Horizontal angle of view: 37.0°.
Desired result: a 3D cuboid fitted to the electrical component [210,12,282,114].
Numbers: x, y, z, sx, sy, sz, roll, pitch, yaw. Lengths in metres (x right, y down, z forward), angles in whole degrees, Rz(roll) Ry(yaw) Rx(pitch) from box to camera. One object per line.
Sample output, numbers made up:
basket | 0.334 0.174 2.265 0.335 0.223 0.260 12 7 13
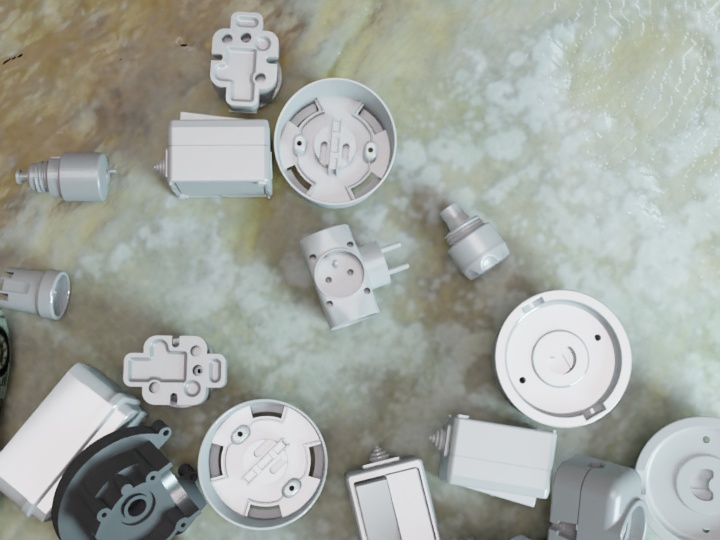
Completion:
electrical component | -0.094 -0.166 0.893 0.058 0.057 0.078 3 82 -2

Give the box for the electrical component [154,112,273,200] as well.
electrical component | -0.120 -0.093 0.879 0.096 0.061 0.061 -1 82 -2

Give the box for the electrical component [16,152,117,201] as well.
electrical component | -0.242 -0.077 0.883 0.078 0.040 0.040 0 82 -2

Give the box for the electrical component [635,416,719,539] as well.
electrical component | 0.276 0.168 0.855 0.108 0.060 0.108 -1 87 20

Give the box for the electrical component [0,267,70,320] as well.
electrical component | -0.264 0.018 0.870 0.046 0.040 0.040 8 82 5

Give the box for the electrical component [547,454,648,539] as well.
electrical component | 0.184 0.198 0.833 0.059 0.054 0.095 11 103 35

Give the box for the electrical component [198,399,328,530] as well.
electrical component | -0.075 0.151 0.846 0.099 0.064 0.099 0 82 -2

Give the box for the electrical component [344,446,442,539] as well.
electrical component | 0.025 0.186 0.847 0.062 0.061 0.096 -13 83 -4

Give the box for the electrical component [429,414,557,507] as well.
electrical component | 0.101 0.150 0.855 0.096 0.061 0.061 9 82 -1

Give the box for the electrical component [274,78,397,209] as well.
electrical component | -0.021 -0.100 0.883 0.099 0.064 0.099 0 82 -2

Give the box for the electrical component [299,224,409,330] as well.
electrical component | 0.000 0.000 0.880 0.079 0.044 0.077 -19 83 -5

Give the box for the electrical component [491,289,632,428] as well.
electrical component | 0.158 0.073 0.868 0.108 0.060 0.108 0 82 -2

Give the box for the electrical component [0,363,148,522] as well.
electrical component | -0.225 0.135 0.836 0.057 0.078 0.113 38 82 6

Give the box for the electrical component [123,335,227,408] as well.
electrical component | -0.144 0.081 0.857 0.078 0.057 0.058 1 82 -2

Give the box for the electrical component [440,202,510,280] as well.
electrical component | 0.091 -0.026 0.888 0.043 0.043 0.062 -34 83 -6
